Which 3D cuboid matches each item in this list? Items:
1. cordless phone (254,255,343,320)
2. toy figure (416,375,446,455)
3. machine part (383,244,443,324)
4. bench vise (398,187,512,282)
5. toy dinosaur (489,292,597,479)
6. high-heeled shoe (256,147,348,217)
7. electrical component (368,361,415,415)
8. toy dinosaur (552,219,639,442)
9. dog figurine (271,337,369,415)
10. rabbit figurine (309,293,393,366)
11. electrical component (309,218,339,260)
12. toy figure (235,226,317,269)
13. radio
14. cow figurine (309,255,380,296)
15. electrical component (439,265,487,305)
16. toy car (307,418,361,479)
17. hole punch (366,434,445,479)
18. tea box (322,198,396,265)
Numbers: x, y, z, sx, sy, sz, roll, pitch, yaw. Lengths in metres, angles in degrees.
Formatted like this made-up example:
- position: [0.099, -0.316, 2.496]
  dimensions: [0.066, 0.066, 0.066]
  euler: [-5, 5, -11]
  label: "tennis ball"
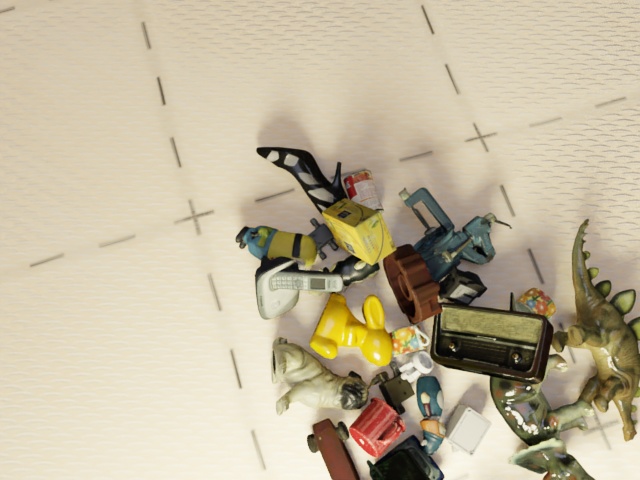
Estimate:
- position: [-0.042, 0.106, 1.144]
  dimensions: [0.184, 0.146, 0.089]
  euler: [5, 40, 6]
  label: "cordless phone"
- position: [0.230, 0.362, 1.112]
  dimensions: [0.064, 0.058, 0.154]
  euler: [15, 58, -31]
  label: "toy figure"
- position: [0.193, 0.092, 1.140]
  dimensions: [0.056, 0.179, 0.179]
  euler: [-22, 77, -9]
  label: "machine part"
- position: [0.271, -0.027, 1.184]
  dimensions: [0.223, 0.129, 0.240]
  euler: [-38, 96, 9]
  label: "bench vise"
- position: [0.428, 0.327, 1.110]
  dimensions: [0.192, 0.131, 0.405]
  euler: [-25, 71, -7]
  label: "toy dinosaur"
- position: [-0.047, -0.134, 1.263]
  dimensions: [0.249, 0.086, 0.145]
  euler: [16, 107, 22]
  label: "high-heeled shoe"
- position: [0.153, 0.320, 1.145]
  dimensions: [0.078, 0.045, 0.102]
  euler: [-24, 78, -35]
  label: "electrical component"
- position: [0.600, 0.195, 1.141]
  dimensions: [0.199, 0.105, 0.471]
  euler: [-18, 89, -16]
  label: "toy dinosaur"
- position: [-0.002, 0.281, 1.136]
  dimensions: [0.191, 0.121, 0.172]
  euler: [-5, 79, -16]
  label: "dog figurine"
- position: [0.079, 0.196, 1.139]
  dimensions: [0.173, 0.121, 0.162]
  euler: [27, 71, 7]
  label: "rabbit figurine"
- position: [-0.003, -0.004, 1.237]
  dimensions: [0.063, 0.021, 0.094]
  euler: [-37, 81, -9]
  label: "electrical component"
- position: [-0.095, 0.013, 1.200]
  dimensions: [0.180, 0.082, 0.089]
  euler: [21, 95, 13]
  label: "toy figure"
- position: [0.345, 0.209, 1.099]
  dimensions: [0.230, 0.073, 0.131]
  euler: [3, 71, 37]
  label: "radio"
- position: [0.051, 0.077, 1.179]
  dimensions: [0.167, 0.098, 0.068]
  euler: [-26, 83, -7]
  label: "cow figurine"
- position: [0.318, 0.109, 1.170]
  dimensions: [0.119, 0.048, 0.075]
  euler: [26, 118, -25]
  label: "electrical component"
- position: [0.044, 0.465, 1.100]
  dimensions: [0.089, 0.053, 0.202]
  euler: [-28, 76, 12]
  label: "toy car"
- position: [0.178, 0.474, 1.089]
  dimensions: [0.116, 0.092, 0.142]
  euler: [-44, 77, 25]
  label: "hole punch"
- position: [0.080, -0.021, 1.144]
  dimensions: [0.068, 0.170, 0.098]
  euler: [-32, 112, -13]
  label: "tea box"
